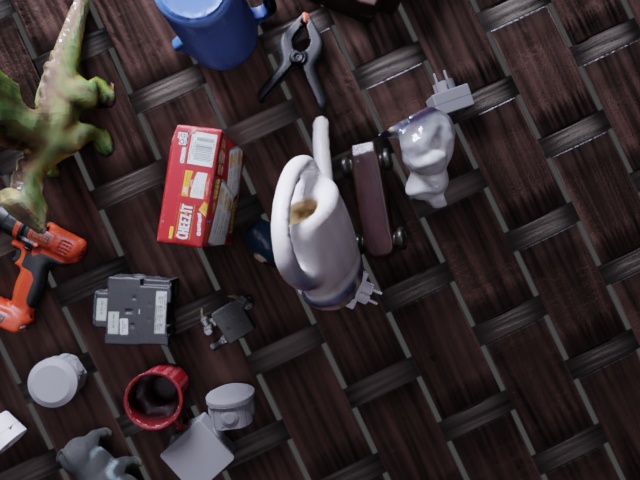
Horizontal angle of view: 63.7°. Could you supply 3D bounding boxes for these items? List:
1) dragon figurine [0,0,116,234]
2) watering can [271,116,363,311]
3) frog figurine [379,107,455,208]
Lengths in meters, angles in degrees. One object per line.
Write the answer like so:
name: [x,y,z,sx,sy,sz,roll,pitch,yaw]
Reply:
dragon figurine: [-0.422,-0.215,0.780,0.122,0.243,0.410,-1,92,3]
watering can: [0.002,-0.041,0.807,0.103,0.356,0.220,-9,125,20]
frog figurine: [0.181,-0.131,0.844,0.122,0.138,0.159,-30,94,10]
